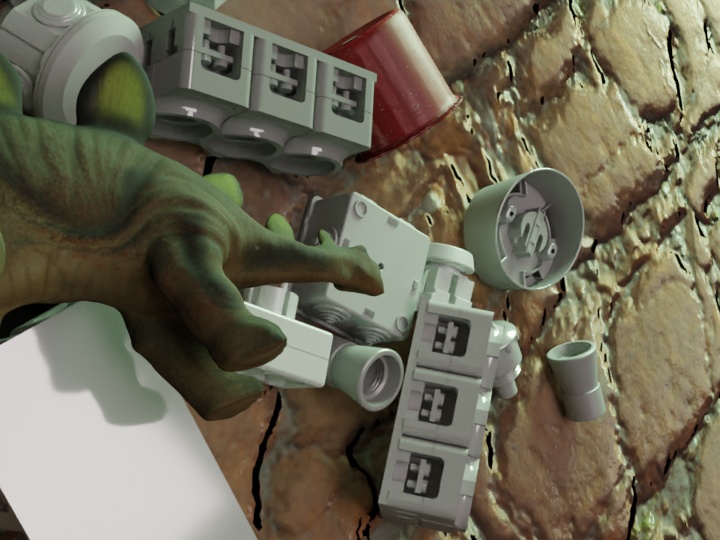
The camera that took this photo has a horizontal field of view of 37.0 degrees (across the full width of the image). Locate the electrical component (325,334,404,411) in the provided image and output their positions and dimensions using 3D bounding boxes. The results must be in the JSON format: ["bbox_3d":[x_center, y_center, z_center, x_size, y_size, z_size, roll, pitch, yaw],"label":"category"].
[{"bbox_3d":[-0.007,0.068,0.753,0.044,0.065,0.044,-16,114,-41],"label":"electrical component"}]

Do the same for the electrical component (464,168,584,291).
[{"bbox_3d":[0.136,-0.031,0.897,0.099,0.064,0.099,7,80,-41],"label":"electrical component"}]

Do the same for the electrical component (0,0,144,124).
[{"bbox_3d":[-0.168,-0.119,0.623,0.080,0.051,0.080,-50,161,-25],"label":"electrical component"}]

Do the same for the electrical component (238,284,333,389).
[{"bbox_3d":[-0.063,0.033,0.720,0.083,0.047,0.075,23,69,-38],"label":"electrical component"}]

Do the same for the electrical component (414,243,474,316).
[{"bbox_3d":[0.062,0.011,0.838,0.066,0.048,0.055,22,77,-38],"label":"electrical component"}]

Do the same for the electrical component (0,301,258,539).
[{"bbox_3d":[-0.140,0.115,0.576,0.105,0.060,0.186,-33,102,-36],"label":"electrical component"}]

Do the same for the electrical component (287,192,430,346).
[{"bbox_3d":[0.000,0.000,0.781,0.100,0.048,0.099,29,65,-36],"label":"electrical component"}]

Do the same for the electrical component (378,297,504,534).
[{"bbox_3d":[0.060,0.108,0.782,0.089,0.062,0.150,81,21,-70],"label":"electrical component"}]

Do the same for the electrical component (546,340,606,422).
[{"bbox_3d":[0.193,0.100,0.948,0.044,0.044,0.065,-28,108,-41],"label":"electrical component"}]

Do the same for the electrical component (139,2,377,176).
[{"bbox_3d":[-0.075,-0.109,0.701,0.150,0.089,0.061,13,76,-40],"label":"electrical component"}]

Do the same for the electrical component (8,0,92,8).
[{"bbox_3d":[-0.173,-0.185,0.654,0.081,0.043,0.043,-35,107,-40],"label":"electrical component"}]

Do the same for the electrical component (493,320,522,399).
[{"bbox_3d":[0.111,0.075,0.875,0.048,0.048,0.062,-41,120,-38],"label":"electrical component"}]
